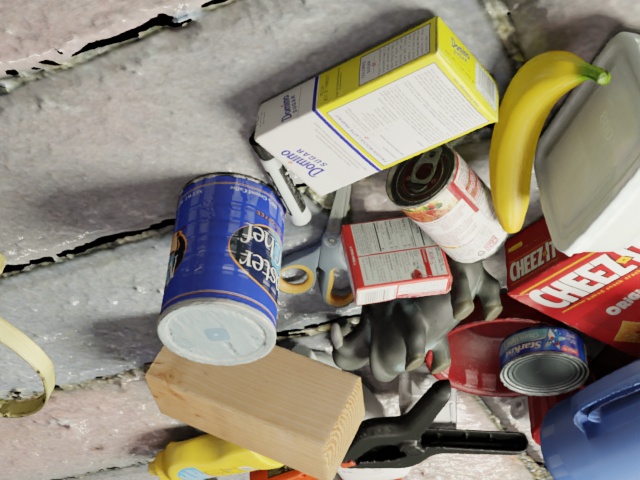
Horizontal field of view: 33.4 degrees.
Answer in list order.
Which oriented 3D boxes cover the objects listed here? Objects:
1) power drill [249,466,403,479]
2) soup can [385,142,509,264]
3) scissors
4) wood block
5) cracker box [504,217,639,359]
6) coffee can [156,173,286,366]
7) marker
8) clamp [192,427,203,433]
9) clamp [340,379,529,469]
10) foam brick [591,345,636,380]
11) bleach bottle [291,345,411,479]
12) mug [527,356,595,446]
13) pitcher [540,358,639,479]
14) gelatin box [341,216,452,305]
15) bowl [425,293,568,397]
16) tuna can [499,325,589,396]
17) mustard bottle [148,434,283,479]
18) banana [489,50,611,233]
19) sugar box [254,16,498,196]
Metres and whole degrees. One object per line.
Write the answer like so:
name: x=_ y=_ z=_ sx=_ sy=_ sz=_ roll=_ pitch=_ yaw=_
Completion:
power drill: x=-0.006 y=0.334 z=1.443 sx=0.185 sy=0.057 sz=0.187 roll=-29 pitch=136 yaw=31
soup can: x=0.112 y=-0.032 z=0.917 sx=0.069 sy=0.068 sz=0.102 roll=-21 pitch=138 yaw=30
scissors: x=-0.007 y=0.001 z=1.017 sx=0.096 sy=0.016 sz=0.202 roll=0 pitch=141 yaw=10
wood block: x=-0.066 y=0.164 z=1.121 sx=0.206 sy=0.090 sz=0.090 roll=18 pitch=148 yaw=18
cracker box: x=0.304 y=0.032 z=0.985 sx=0.213 sy=0.072 sz=0.164 roll=25 pitch=140 yaw=-26
coffee can: x=-0.085 y=0.026 z=0.951 sx=0.103 sy=0.140 sz=0.103 roll=2 pitch=144 yaw=2
marker: x=-0.035 y=-0.055 z=0.939 sx=0.020 sy=0.020 sz=0.121 roll=-8 pitch=142 yaw=15
clamp: x=-0.123 y=0.183 z=1.260 sx=0.120 sy=0.039 sz=0.171 roll=-13 pitch=148 yaw=11
clamp: x=0.101 y=0.211 z=1.172 sx=0.210 sy=0.036 sz=0.164 roll=-17 pitch=138 yaw=29
foam brick: x=0.328 y=0.149 z=1.127 sx=0.053 sy=0.051 sz=0.078 roll=10 pitch=131 yaw=48
bleach bottle: x=0.027 y=0.200 z=1.249 sx=0.103 sy=0.068 sz=0.250 roll=-10 pitch=140 yaw=17
mug: x=0.277 y=0.190 z=1.196 sx=0.093 sy=0.081 sz=0.117 roll=-8 pitch=142 yaw=15
pitcher: x=0.313 y=0.168 z=1.007 sx=0.149 sy=0.144 sz=0.243 roll=52 pitch=141 yaw=2
gelatin box: x=0.069 y=0.017 z=0.970 sx=0.089 sy=0.073 sz=0.030 roll=-8 pitch=145 yaw=-6
bowl: x=0.190 y=0.102 z=1.105 sx=0.162 sy=0.055 sz=0.162 roll=2 pitch=144 yaw=2
tuna can: x=0.219 y=0.119 z=1.047 sx=0.086 sy=0.033 sz=0.086 roll=3 pitch=144 yaw=2
mustard bottle: x=-0.141 y=0.279 z=1.371 sx=0.192 sy=0.058 sz=0.096 roll=-17 pitch=157 yaw=26
banana: x=0.164 y=-0.085 z=0.841 sx=0.037 sy=0.070 sz=0.198 roll=-9 pitch=148 yaw=-17
sugar box: x=0.043 y=-0.102 z=0.847 sx=0.177 sy=0.048 sz=0.093 roll=-19 pitch=138 yaw=33
